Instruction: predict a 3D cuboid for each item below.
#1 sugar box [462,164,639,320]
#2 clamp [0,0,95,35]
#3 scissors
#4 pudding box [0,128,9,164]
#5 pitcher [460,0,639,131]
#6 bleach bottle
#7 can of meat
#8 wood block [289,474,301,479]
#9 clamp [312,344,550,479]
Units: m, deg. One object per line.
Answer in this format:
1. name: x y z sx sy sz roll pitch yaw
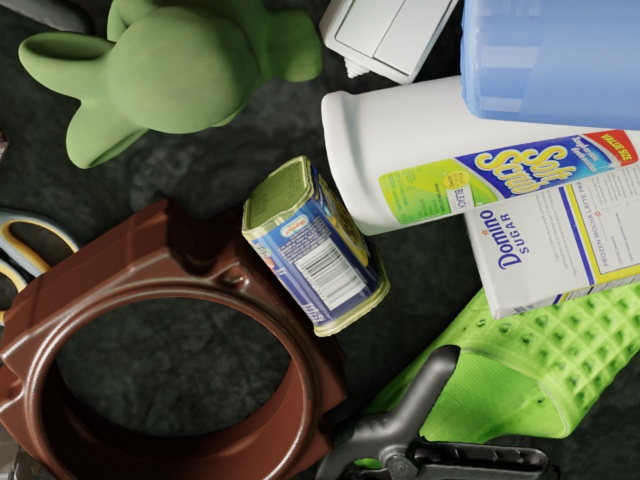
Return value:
1. sugar box: 0.186 -0.015 0.700 0.176 0.048 0.093 -15 74 6
2. clamp: -0.260 -0.162 0.635 0.164 0.036 0.210 -35 111 4
3. scissors: -0.249 -0.014 0.711 0.201 0.016 0.096 32 107 -15
4. pudding box: -0.257 -0.039 0.641 0.113 0.039 0.090 10 120 -39
5. pitcher: 0.197 -0.124 0.542 0.243 0.149 0.145 3 141 10
6. bleach bottle: 0.134 -0.070 0.640 0.251 0.068 0.102 -13 151 10
7. can of meat: -0.005 0.001 0.686 0.057 0.102 0.084 -34 108 9
8. wood block: -0.103 0.245 0.786 0.206 0.091 0.090 -22 111 6
9. clamp: 0.069 0.150 0.741 0.120 0.039 0.172 46 124 -9
